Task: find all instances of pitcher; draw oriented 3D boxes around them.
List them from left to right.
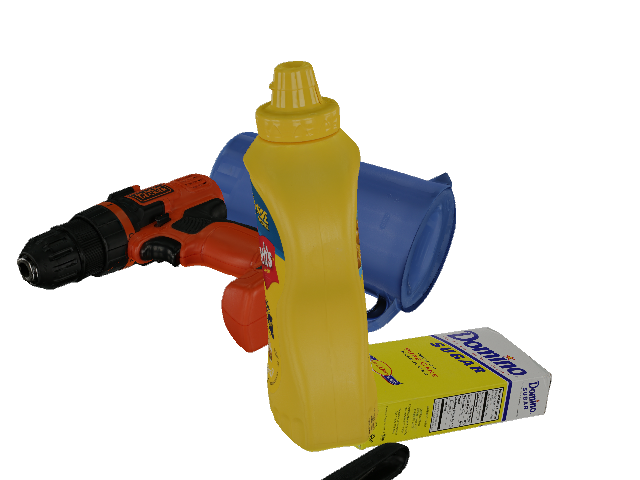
[{"bbox_3d":[0.004,-0.018,1.085,0.243,0.145,0.149,20,26,22],"label":"pitcher"}]

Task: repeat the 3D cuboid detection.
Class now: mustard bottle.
[{"bbox_3d":[-0.005,0.004,0.546,0.058,0.192,0.096,-7,23,-6],"label":"mustard bottle"}]

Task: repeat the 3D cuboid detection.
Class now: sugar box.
[{"bbox_3d":[0.088,0.115,0.865,0.176,0.048,0.093,-8,26,-25],"label":"sugar box"}]

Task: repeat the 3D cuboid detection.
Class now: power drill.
[{"bbox_3d":[-0.096,0.014,0.769,0.188,0.057,0.184,24,35,33],"label":"power drill"}]

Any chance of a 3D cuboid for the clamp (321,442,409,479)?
[{"bbox_3d":[-0.028,0.187,0.671,0.210,0.036,0.164,-2,28,4],"label":"clamp"}]
